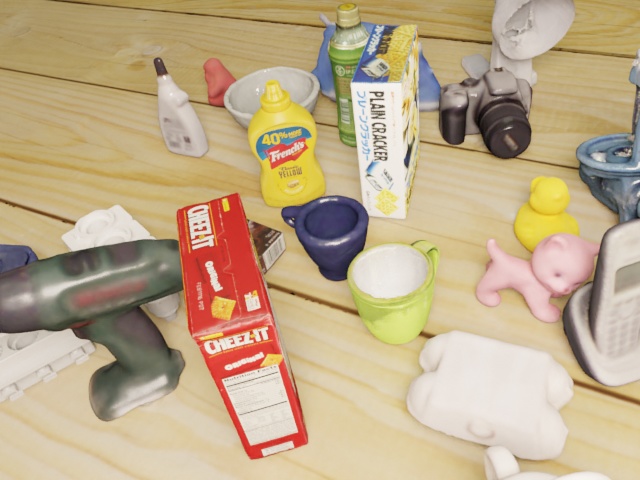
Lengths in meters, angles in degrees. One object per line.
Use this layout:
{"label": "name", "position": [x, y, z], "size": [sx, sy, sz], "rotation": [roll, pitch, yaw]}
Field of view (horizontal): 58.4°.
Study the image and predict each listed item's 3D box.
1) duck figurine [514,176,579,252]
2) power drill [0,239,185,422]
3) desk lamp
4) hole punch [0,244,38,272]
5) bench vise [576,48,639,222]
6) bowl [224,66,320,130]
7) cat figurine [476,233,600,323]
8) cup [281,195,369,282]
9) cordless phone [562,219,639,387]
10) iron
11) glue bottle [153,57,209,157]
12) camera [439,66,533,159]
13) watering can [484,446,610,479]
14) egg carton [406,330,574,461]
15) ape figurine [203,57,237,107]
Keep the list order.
{"label": "duck figurine", "position": [0.288, -0.035, 0.719], "size": [0.077, 0.086, 0.104], "rotation": [-8, 44, 2]}
{"label": "power drill", "position": [-0.231, 0.094, 0.590], "size": [0.230, 0.209, 0.075], "rotation": [-25, 45, -15]}
{"label": "desk lamp", "position": [0.314, -0.350, 0.948], "size": [0.118, 0.214, 0.203], "rotation": [-14, 44, -4]}
{"label": "hole punch", "position": [-0.428, 0.049, 0.756], "size": [0.101, 0.091, 0.108], "rotation": [-17, 44, -7]}
{"label": "bench vise", "position": [0.395, -0.100, 0.670], "size": [0.121, 0.220, 0.206], "rotation": [-23, 45, -13]}
{"label": "bowl", "position": [-0.078, -0.230, 0.995], "size": [0.167, 0.075, 0.167], "rotation": [-5, 44, 5]}
{"label": "cat figurine", "position": [0.245, 0.028, 0.639], "size": [0.127, 0.118, 0.067], "rotation": [13, 48, 22]}
{"label": "cup", "position": [0.007, 0.003, 0.724], "size": [0.117, 0.095, 0.092], "rotation": [15, 49, 24]}
{"label": "cordless phone", "position": [0.319, 0.048, 0.556], "size": [0.148, 0.185, 0.094], "rotation": [-20, 44, -10]}
{"label": "iron", "position": [0.104, -0.316, 1.003], "size": [0.257, 0.142, 0.119], "rotation": [18, 50, 26]}
{"label": "glue bottle", "position": [-0.238, -0.218, 0.939], "size": [0.078, 0.173, 0.037], "rotation": [14, 49, 24]}
{"label": "camera", "position": [0.261, -0.193, 0.878], "size": [0.143, 0.101, 0.136], "rotation": [-5, 44, 5]}
{"label": "watering can", "position": [0.161, 0.223, 0.396], "size": [0.101, 0.194, 0.172], "rotation": [-30, 47, -20]}
{"label": "egg carton", "position": [0.165, 0.151, 0.560], "size": [0.150, 0.069, 0.107], "rotation": [11, 47, 21]}
{"label": "ape figurine", "position": [-0.192, -0.299, 1.075], "size": [0.076, 0.092, 0.078], "rotation": [7, 46, 17]}
